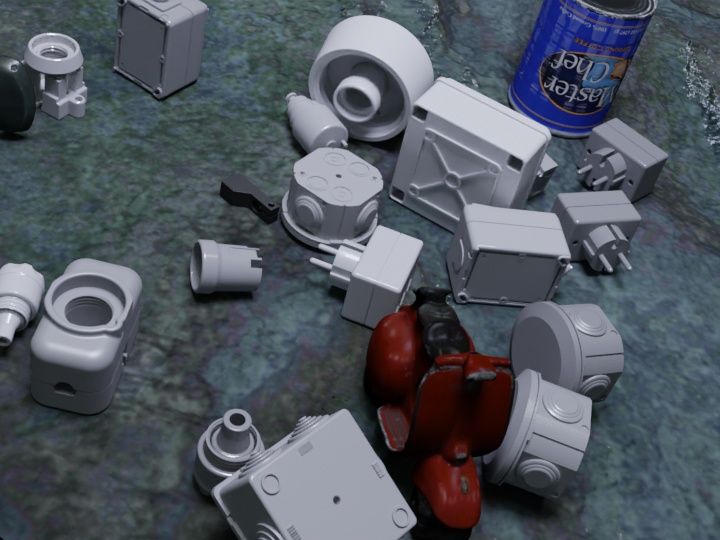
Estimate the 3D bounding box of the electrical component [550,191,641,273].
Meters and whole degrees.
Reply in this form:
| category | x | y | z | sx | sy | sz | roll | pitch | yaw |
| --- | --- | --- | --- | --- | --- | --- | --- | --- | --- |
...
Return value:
| category | x | y | z | sx | sy | sz | roll | pitch | yaw |
| --- | --- | --- | --- | --- | --- | --- | --- | --- | --- |
| electrical component | 0.205 | -0.025 | 0.917 | 0.066 | 0.047 | 0.076 | -4 | 45 | -20 |

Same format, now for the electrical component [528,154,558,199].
| category | x | y | z | sx | sy | sz | roll | pitch | yaw |
| --- | --- | --- | --- | --- | --- | --- | --- | --- | --- |
| electrical component | 0.139 | -0.094 | 0.973 | 0.066 | 0.048 | 0.055 | -26 | 64 | -36 |

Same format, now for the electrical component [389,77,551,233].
| category | x | y | z | sx | sy | sz | roll | pitch | yaw |
| --- | --- | --- | --- | --- | --- | --- | --- | --- | --- |
| electrical component | 0.090 | -0.088 | 0.905 | 0.109 | 0.108 | 0.056 | 30 | 47 | 15 |

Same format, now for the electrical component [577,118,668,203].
| category | x | y | z | sx | sy | sz | roll | pitch | yaw |
| --- | --- | --- | --- | --- | --- | --- | --- | --- | --- |
| electrical component | 0.233 | -0.096 | 1.000 | 0.077 | 0.047 | 0.066 | -26 | 56 | -36 |

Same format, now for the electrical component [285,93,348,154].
| category | x | y | z | sx | sy | sz | roll | pitch | yaw |
| --- | --- | --- | --- | --- | --- | --- | --- | --- | --- |
| electrical component | -0.043 | -0.131 | 0.960 | 0.040 | 0.040 | 0.078 | -16 | 51 | -30 |

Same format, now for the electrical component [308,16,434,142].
| category | x | y | z | sx | sy | sz | roll | pitch | yaw |
| --- | --- | --- | --- | --- | --- | --- | --- | --- | --- |
| electrical component | 0.006 | -0.165 | 0.965 | 0.108 | 0.108 | 0.060 | 22 | 49 | 7 |

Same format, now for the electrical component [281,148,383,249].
| category | x | y | z | sx | sy | sz | roll | pitch | yaw |
| --- | --- | --- | --- | --- | --- | --- | --- | --- | --- |
| electrical component | -0.022 | -0.058 | 0.881 | 0.080 | 0.051 | 0.080 | 9 | 43 | -8 |

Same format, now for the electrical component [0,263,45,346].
| category | x | y | z | sx | sy | sz | roll | pitch | yaw |
| --- | --- | --- | --- | --- | --- | --- | --- | --- | --- |
| electrical component | -0.239 | 0.026 | 0.739 | 0.035 | 0.035 | 0.061 | 8 | 45 | -9 |

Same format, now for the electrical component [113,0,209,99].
| category | x | y | z | sx | sy | sz | roll | pitch | yaw |
| --- | --- | --- | --- | --- | --- | --- | --- | --- | --- |
| electrical component | -0.177 | -0.215 | 0.967 | 0.062 | 0.096 | 0.061 | 33 | 45 | 17 |

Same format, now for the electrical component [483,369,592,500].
| category | x | y | z | sx | sy | sz | roll | pitch | yaw |
| --- | --- | --- | --- | --- | --- | --- | --- | --- | --- |
| electrical component | 0.118 | 0.111 | 0.724 | 0.051 | 0.080 | 0.080 | 21 | 42 | -1 |

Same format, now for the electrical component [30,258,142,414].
| category | x | y | z | sx | sy | sz | roll | pitch | yaw |
| --- | --- | --- | --- | --- | --- | --- | --- | --- | --- |
| electrical component | -0.183 | 0.040 | 0.722 | 0.054 | 0.059 | 0.095 | 13 | 42 | -3 |

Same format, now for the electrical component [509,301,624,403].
| category | x | y | z | sx | sy | sz | roll | pitch | yaw |
| --- | --- | --- | --- | --- | --- | --- | --- | --- | --- |
| electrical component | 0.149 | 0.062 | 0.785 | 0.051 | 0.080 | 0.080 | -2 | 45 | -27 |

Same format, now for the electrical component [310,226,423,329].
| category | x | y | z | sx | sy | sz | roll | pitch | yaw |
| --- | --- | --- | --- | --- | --- | --- | --- | --- | --- |
| electrical component | 0.000 | 0.000 | 0.830 | 0.077 | 0.047 | 0.065 | 21 | 42 | 7 |

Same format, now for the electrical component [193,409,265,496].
| category | x | y | z | sx | sy | sz | roll | pitch | yaw |
| --- | --- | --- | --- | --- | --- | --- | --- | --- | --- |
| electrical component | -0.081 | 0.113 | 0.674 | 0.043 | 0.062 | 0.043 | 9 | 42 | -8 |

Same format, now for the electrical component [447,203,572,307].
| category | x | y | z | sx | sy | sz | roll | pitch | yaw |
| --- | --- | --- | --- | --- | --- | --- | --- | --- | --- |
| electrical component | 0.124 | -0.012 | 0.868 | 0.096 | 0.061 | 0.061 | 5 | 43 | -12 |

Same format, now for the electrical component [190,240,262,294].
| category | x | y | z | sx | sy | sz | roll | pitch | yaw |
| --- | --- | --- | --- | --- | --- | --- | --- | --- | --- |
| electrical component | -0.101 | -0.002 | 0.807 | 0.046 | 0.040 | 0.040 | 3 | 43 | -22 |

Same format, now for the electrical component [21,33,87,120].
| category | x | y | z | sx | sy | sz | roll | pitch | yaw |
| --- | --- | --- | --- | --- | --- | --- | --- | --- | --- |
| electrical component | -0.263 | -0.168 | 0.922 | 0.066 | 0.055 | 0.048 | 29 | 44 | 14 |

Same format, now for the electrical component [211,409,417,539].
| category | x | y | z | sx | sy | sz | roll | pitch | yaw |
| --- | --- | --- | --- | --- | --- | --- | --- | --- | --- |
| electrical component | -0.025 | 0.142 | 0.644 | 0.100 | 0.048 | 0.099 | -31 | 88 | -39 |
